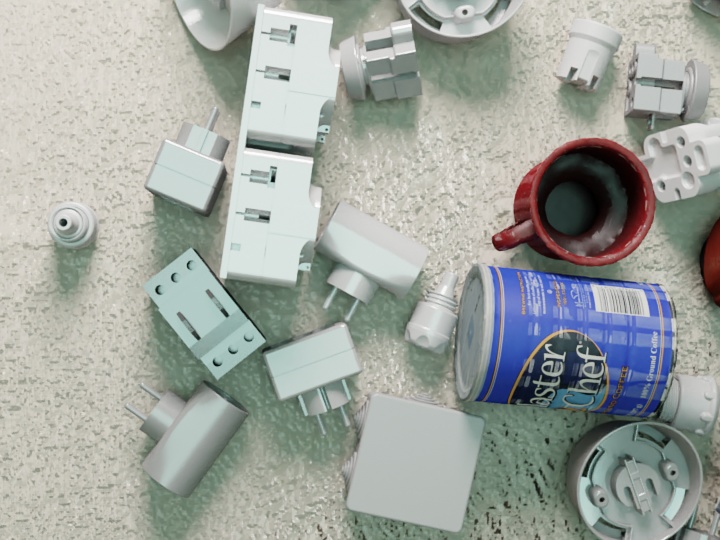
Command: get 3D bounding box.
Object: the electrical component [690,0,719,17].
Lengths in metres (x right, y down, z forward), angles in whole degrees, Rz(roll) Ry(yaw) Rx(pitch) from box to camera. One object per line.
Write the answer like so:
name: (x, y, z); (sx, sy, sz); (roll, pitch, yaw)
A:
electrical component: (0.279, -0.251, 0.839); (0.079, 0.043, 0.077); (32, 87, -4)

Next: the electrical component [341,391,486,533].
electrical component: (0.039, 0.142, 0.813); (0.100, 0.048, 0.099); (13, 88, -5)

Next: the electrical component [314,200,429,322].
electrical component: (0.000, 0.000, 0.813); (0.077, 0.043, 0.079); (29, 87, -5)

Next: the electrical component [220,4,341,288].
electrical component: (-0.056, -0.083, 0.777); (0.060, 0.105, 0.186); (8, 89, -5)

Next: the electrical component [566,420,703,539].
electrical component: (0.207, 0.161, 0.820); (0.099, 0.064, 0.099); (0, 89, -5)

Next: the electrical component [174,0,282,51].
electrical component: (-0.102, -0.217, 0.778); (0.064, 0.099, 0.099); (-35, 93, -17)

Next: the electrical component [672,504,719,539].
electrical component: (0.259, 0.221, 0.833); (0.066, 0.047, 0.076); (18, 87, -4)

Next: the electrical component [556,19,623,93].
electrical component: (0.176, -0.165, 0.832); (0.040, 0.040, 0.046); (21, 94, -5)

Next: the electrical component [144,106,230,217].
electrical component: (-0.120, -0.084, 0.791); (0.047, 0.066, 0.076); (23, 88, -5)

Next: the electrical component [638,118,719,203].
electrical component: (0.259, -0.085, 0.824); (0.057, 0.078, 0.058); (-14, 91, -26)

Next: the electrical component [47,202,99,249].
electrical component: (-0.211, -0.033, 0.784); (0.035, 0.061, 0.035); (0, 90, -5)

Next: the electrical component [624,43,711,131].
electrical component: (0.238, -0.141, 0.835); (0.055, 0.048, 0.066); (6, 89, 2)

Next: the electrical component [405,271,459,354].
electrical component: (0.059, 0.031, 0.823); (0.035, 0.035, 0.061); (23, 85, -5)

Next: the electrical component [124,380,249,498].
electrical component: (-0.137, 0.115, 0.799); (0.079, 0.044, 0.077); (36, 87, -4)

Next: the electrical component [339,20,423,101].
electrical component: (0.015, -0.155, 0.809); (0.055, 0.066, 0.048); (-10, 52, 5)

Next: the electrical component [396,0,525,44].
electrical component: (0.075, -0.220, 0.810); (0.099, 0.064, 0.099); (0, 90, -5)

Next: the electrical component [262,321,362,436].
electrical component: (-0.030, 0.085, 0.807); (0.066, 0.047, 0.076); (-20, 91, -5)

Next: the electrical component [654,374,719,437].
electrical component: (0.244, 0.101, 0.835); (0.062, 0.048, 0.048); (10, 89, 2)
